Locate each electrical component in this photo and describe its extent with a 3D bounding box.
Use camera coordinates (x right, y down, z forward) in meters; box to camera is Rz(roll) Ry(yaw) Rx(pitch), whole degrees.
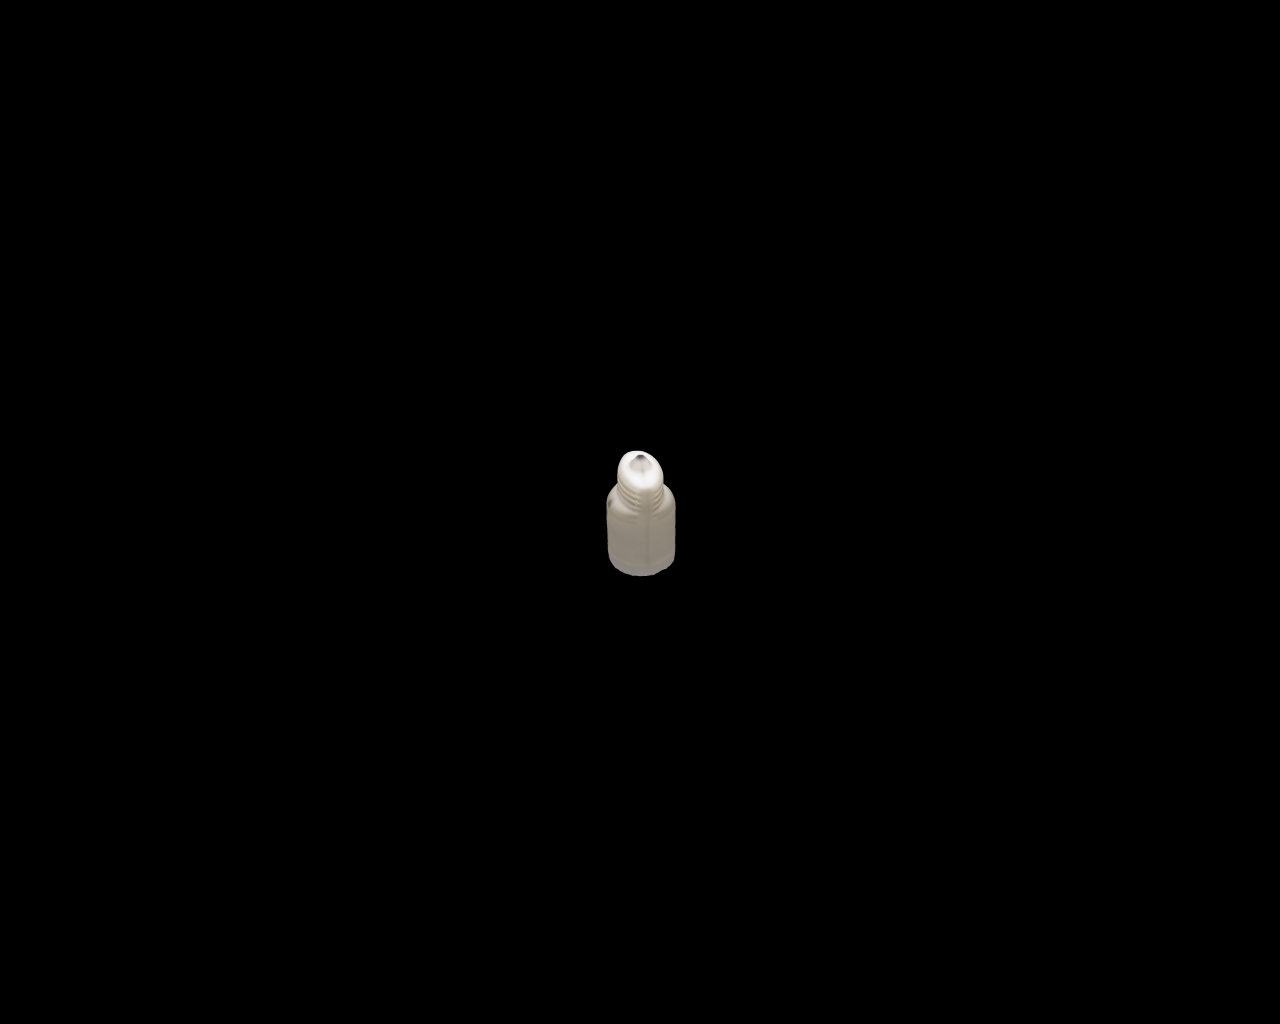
[{"bbox_3d":[0.001,-0.003,0.650,0.043,0.080,0.043,0,39,0],"label":"electrical component"}]
